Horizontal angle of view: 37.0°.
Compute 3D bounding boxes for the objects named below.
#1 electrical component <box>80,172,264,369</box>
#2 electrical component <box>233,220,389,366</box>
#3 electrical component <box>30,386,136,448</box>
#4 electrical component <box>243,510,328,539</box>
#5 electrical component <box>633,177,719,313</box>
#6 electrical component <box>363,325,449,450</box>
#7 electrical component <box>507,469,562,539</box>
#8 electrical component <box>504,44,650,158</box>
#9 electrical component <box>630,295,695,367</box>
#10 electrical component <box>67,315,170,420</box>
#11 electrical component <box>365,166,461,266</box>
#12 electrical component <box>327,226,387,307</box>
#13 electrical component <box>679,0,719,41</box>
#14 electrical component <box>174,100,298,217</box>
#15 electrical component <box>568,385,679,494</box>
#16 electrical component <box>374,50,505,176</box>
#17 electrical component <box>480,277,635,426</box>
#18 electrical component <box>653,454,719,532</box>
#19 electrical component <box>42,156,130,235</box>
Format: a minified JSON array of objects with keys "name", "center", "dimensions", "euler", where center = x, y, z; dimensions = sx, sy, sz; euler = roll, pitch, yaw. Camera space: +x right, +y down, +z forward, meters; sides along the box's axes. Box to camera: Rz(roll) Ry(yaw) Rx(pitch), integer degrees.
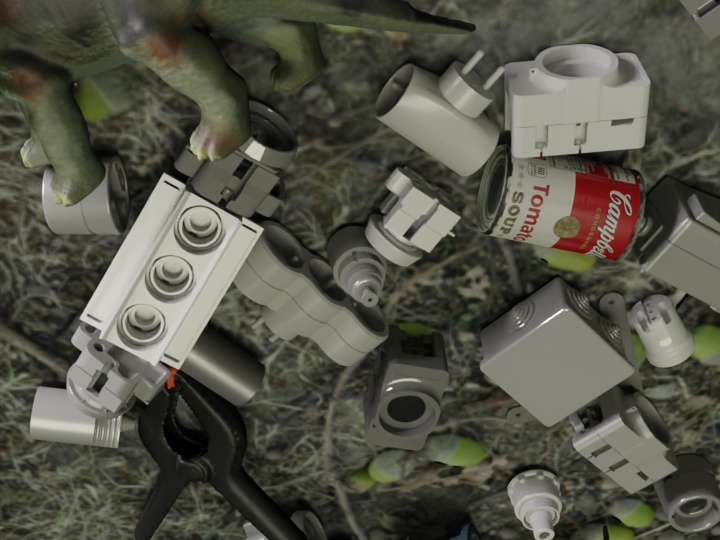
[{"name":"electrical component","center":[-0.134,-0.002,0.769],"dimensions":[0.079,0.063,0.121],"euler":[29,102,-14]},{"name":"electrical component","center":[-0.051,0.029,0.821],"dimensions":[0.074,0.052,0.138],"euler":[-39,119,23]},{"name":"electrical component","center":[-0.227,0.122,0.887],"dimensions":[0.081,0.043,0.043],"euler":[8,126,-9]},{"name":"electrical component","center":[-0.064,0.253,0.978],"dimensions":[0.057,0.058,0.078],"euler":[-24,85,13]},{"name":"electrical component","center":[0.243,-0.024,0.790],"dimensions":[0.096,0.061,0.061],"euler":[25,121,-19]},{"name":"electrical component","center":[0.036,0.100,0.875],"dimensions":[0.050,0.055,0.089],"euler":[9,125,-9]},{"name":"electrical component","center":[0.159,0.213,0.960],"dimensions":[0.048,0.062,0.048],"euler":[-2,127,-2]},{"name":"electrical component","center":[0.145,-0.115,0.725],"dimensions":[0.089,0.050,0.055],"euler":[-5,127,1]},{"name":"electrical component","center":[0.240,0.048,0.858],"dimensions":[0.040,0.040,0.046],"euler":[-26,117,16]},{"name":"electrical component","center":[-0.196,0.081,0.847],"dimensions":[0.078,0.058,0.057],"euler":[38,123,0]},{"name":"electrical component","center":[0.036,-0.036,0.782],"dimensions":[0.066,0.048,0.055],"euler":[30,112,-22]},{"name":"electrical component","center":[0.000,0.000,0.789],"dimensions":[0.040,0.078,0.040],"euler":[-6,124,-9]},{"name":"electrical component","center":[0.233,-0.185,0.682],"dimensions":[0.055,0.048,0.066],"euler":[-33,122,29]},{"name":"electrical component","center":[-0.079,-0.079,0.738],"dimensions":[0.078,0.058,0.057],"euler":[28,123,-21]},{"name":"electrical component","center":[0.226,0.141,0.914],"dimensions":[0.056,0.050,0.089],"euler":[-36,123,25]},{"name":"electrical component","center":[0.064,-0.114,0.726],"dimensions":[0.077,0.044,0.079],"euler":[31,119,-23]},{"name":"electrical component","center":[0.154,0.064,0.856],"dimensions":[0.100,0.048,0.100],"euler":[-38,116,24]},{"name":"electrical component","center":[0.297,0.202,0.968],"dimensions":[0.055,0.047,0.055],"euler":[-1,126,-2]},{"name":"electrical component","center":[-0.192,-0.051,0.755],"dimensions":[0.047,0.055,0.055],"euler":[-3,126,3]}]
